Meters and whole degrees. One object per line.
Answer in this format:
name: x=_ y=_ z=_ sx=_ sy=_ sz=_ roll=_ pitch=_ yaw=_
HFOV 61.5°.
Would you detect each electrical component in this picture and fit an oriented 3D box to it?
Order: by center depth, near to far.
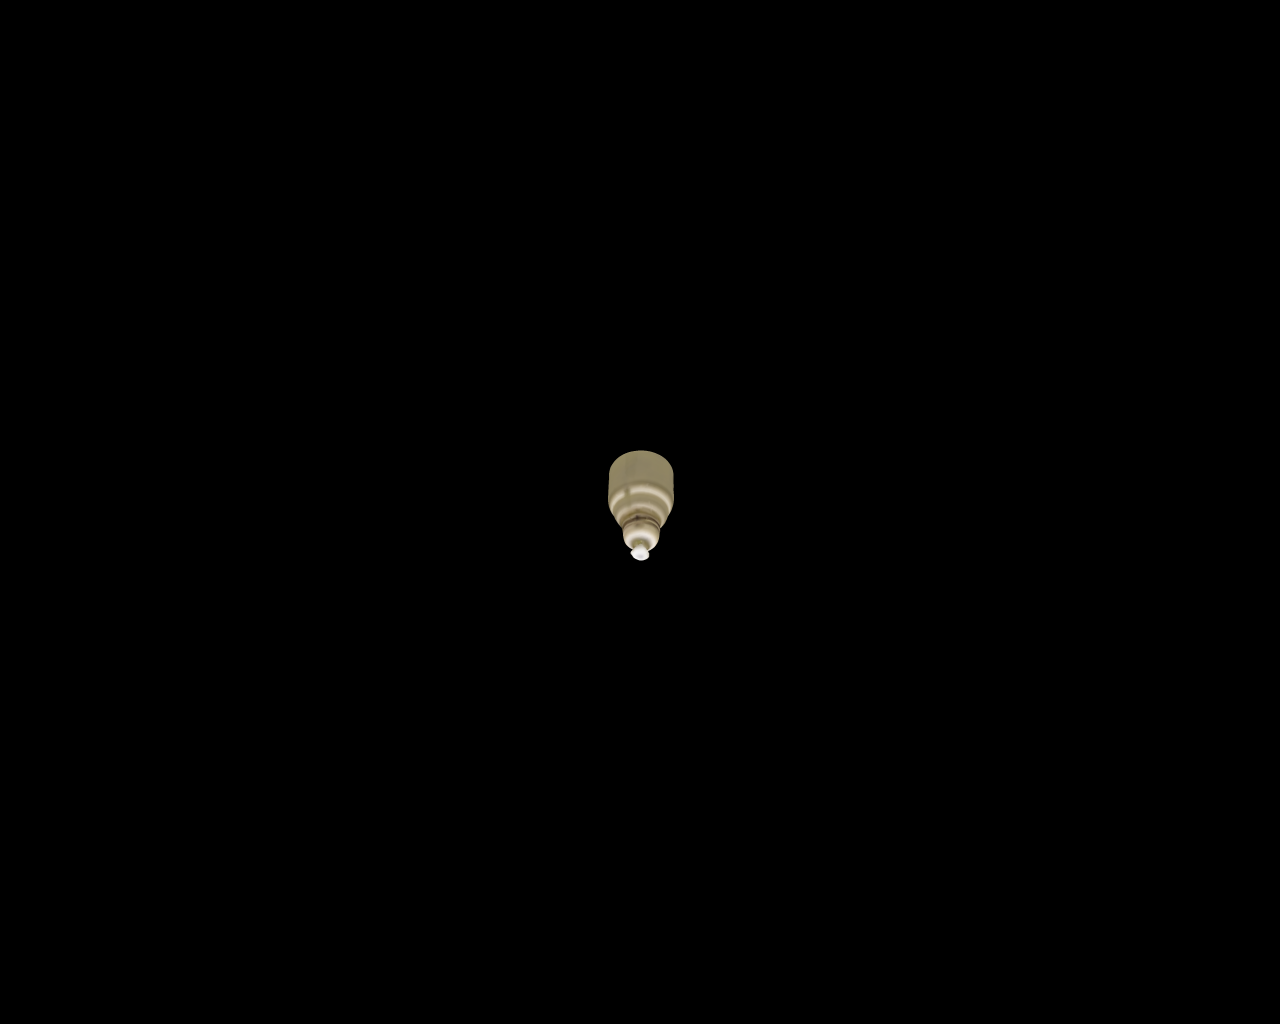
electrical component: x=0.001 y=-0.003 z=0.650 sx=0.040 sy=0.078 sz=0.040 roll=0 pitch=-43 yaw=0
